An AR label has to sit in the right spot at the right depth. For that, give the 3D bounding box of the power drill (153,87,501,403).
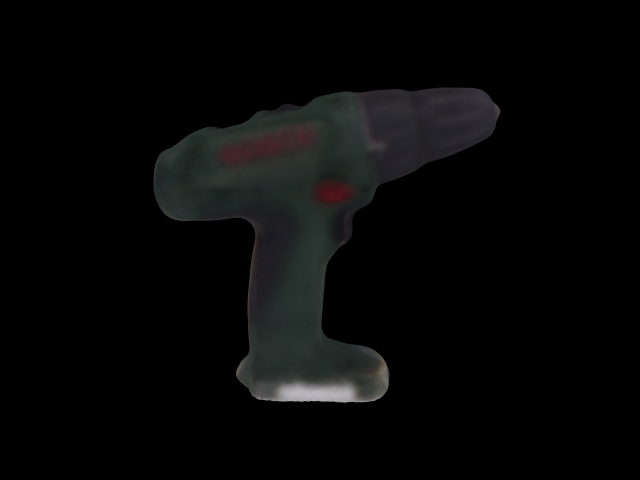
[{"bbox_3d":[0.004,0.001,0.400,0.229,0.208,0.075,0,11,2],"label":"power drill"}]
